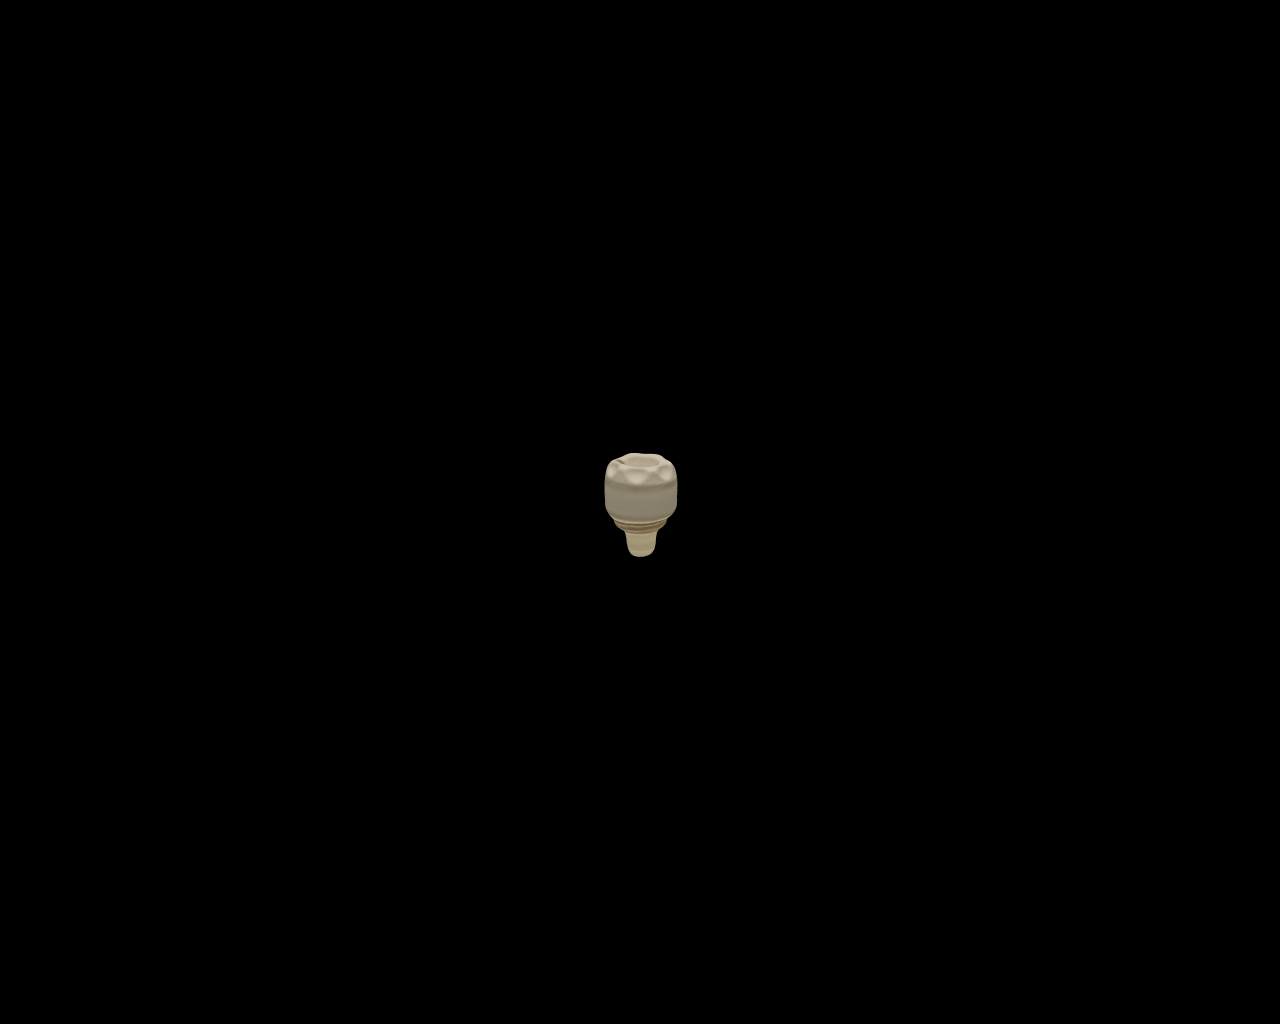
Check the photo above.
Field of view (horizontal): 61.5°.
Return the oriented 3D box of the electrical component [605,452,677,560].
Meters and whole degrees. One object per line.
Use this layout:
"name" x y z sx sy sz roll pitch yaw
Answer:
"electrical component" 0.001 -0.003 0.650 0.043 0.062 0.043 0 20 0
